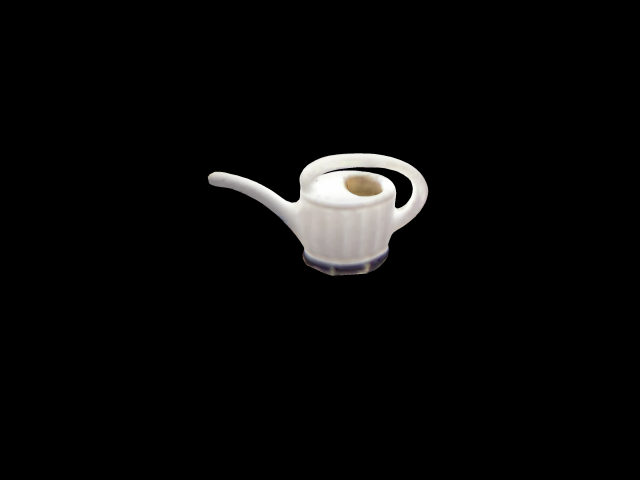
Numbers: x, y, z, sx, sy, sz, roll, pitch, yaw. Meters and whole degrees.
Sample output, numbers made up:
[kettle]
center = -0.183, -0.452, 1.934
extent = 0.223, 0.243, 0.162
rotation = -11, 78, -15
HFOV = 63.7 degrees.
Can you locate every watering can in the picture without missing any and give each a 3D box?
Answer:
[watering can]
center = 0.003, -0.043, 0.850
extent = 0.348, 0.219, 0.106
rotation = -3, 38, -4
